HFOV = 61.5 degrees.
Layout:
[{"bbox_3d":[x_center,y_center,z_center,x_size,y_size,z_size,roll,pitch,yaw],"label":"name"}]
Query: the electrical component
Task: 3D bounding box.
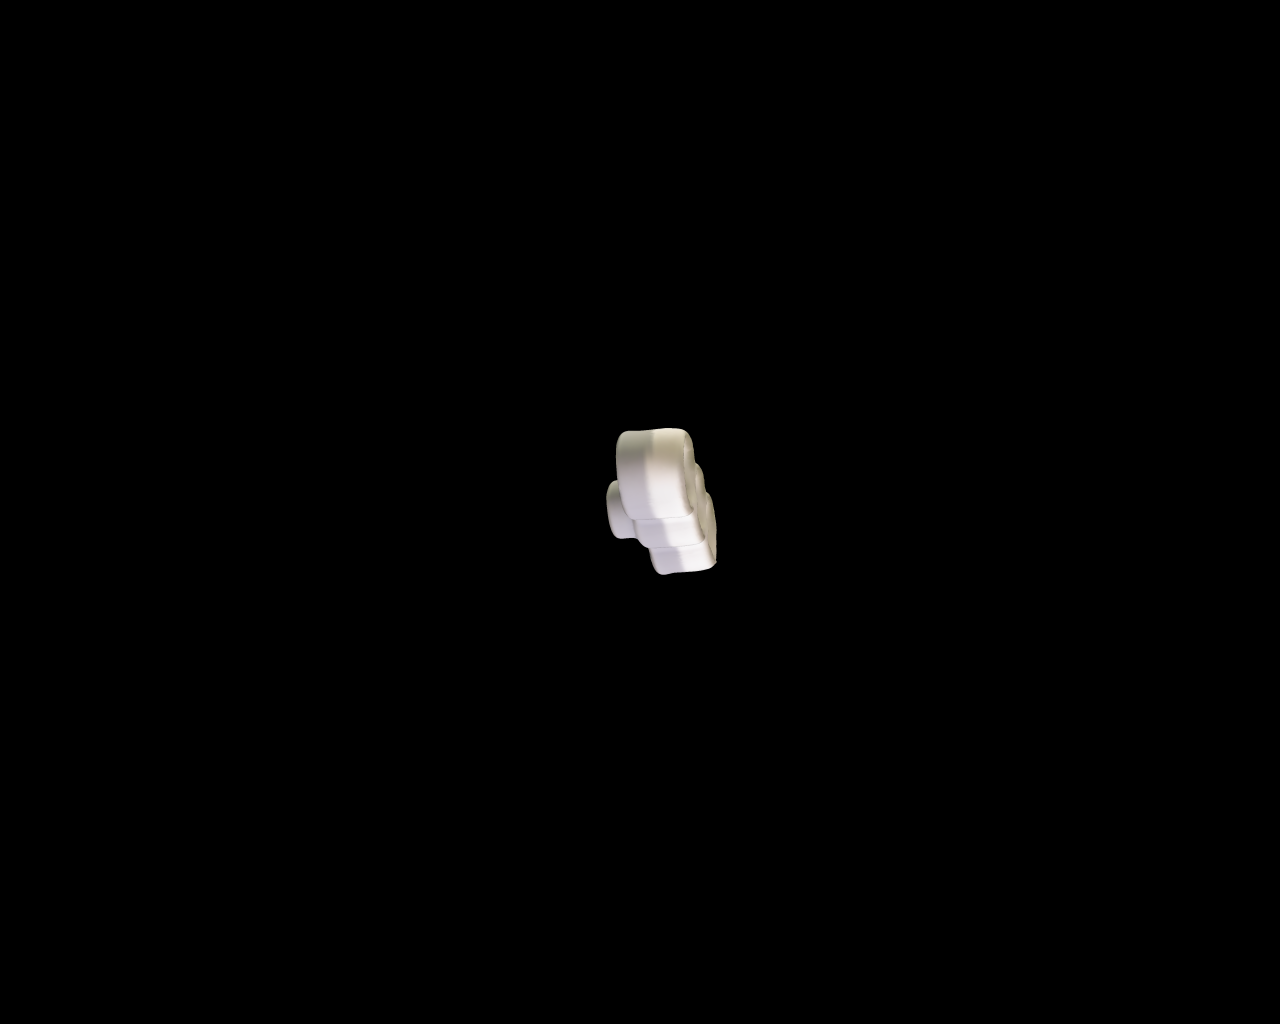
[{"bbox_3d":[0.001,-0.003,0.650,0.074,0.052,0.138,-5,-24,10],"label":"electrical component"}]
